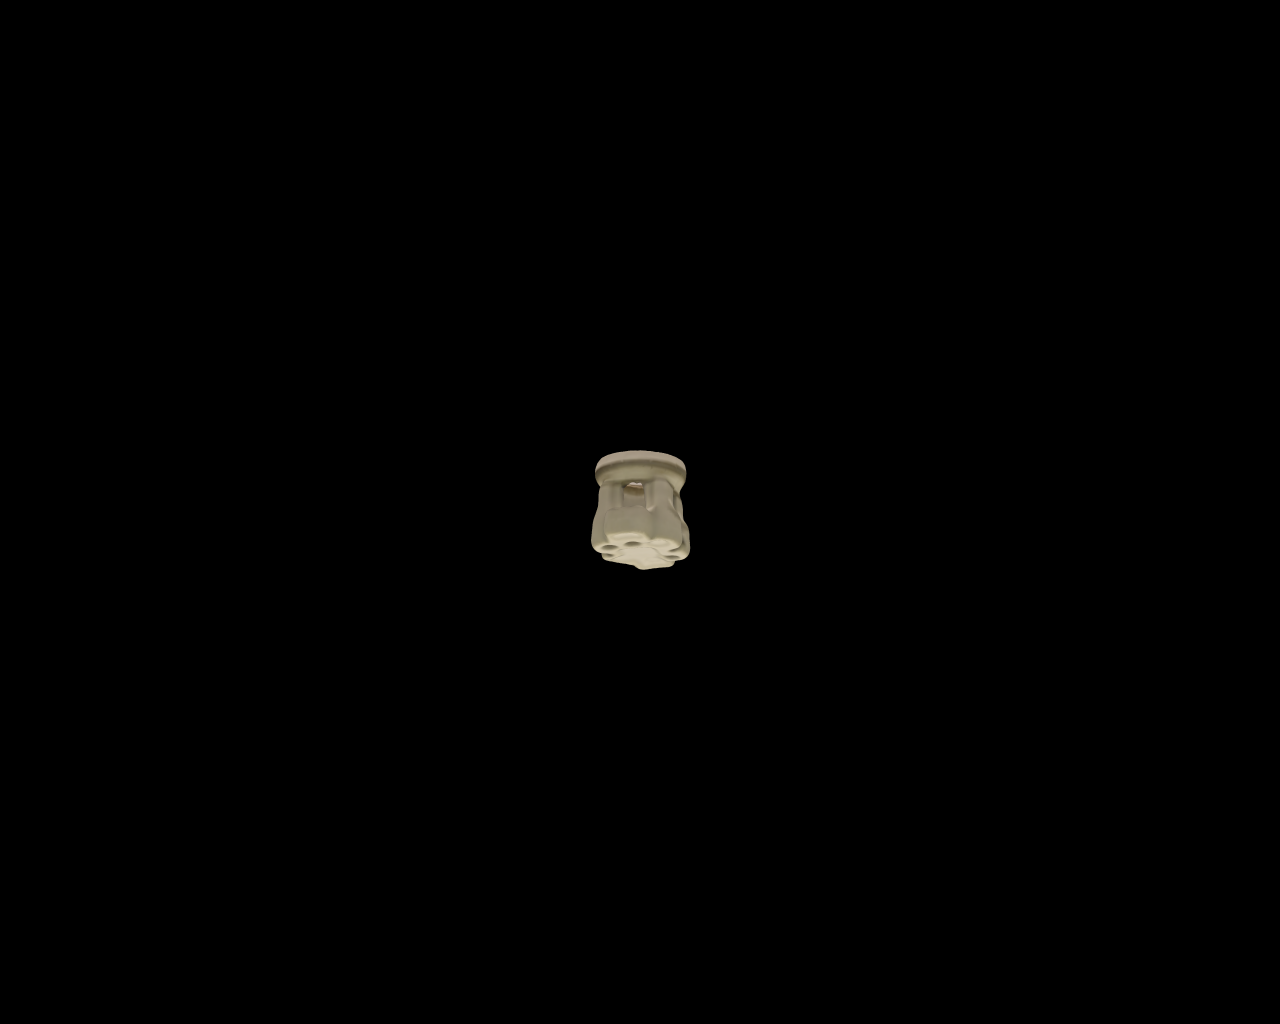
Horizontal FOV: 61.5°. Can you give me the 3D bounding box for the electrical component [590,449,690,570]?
[{"bbox_3d":[0.001,-0.003,0.650,0.058,0.057,0.078,-5,-19,15],"label":"electrical component"}]
